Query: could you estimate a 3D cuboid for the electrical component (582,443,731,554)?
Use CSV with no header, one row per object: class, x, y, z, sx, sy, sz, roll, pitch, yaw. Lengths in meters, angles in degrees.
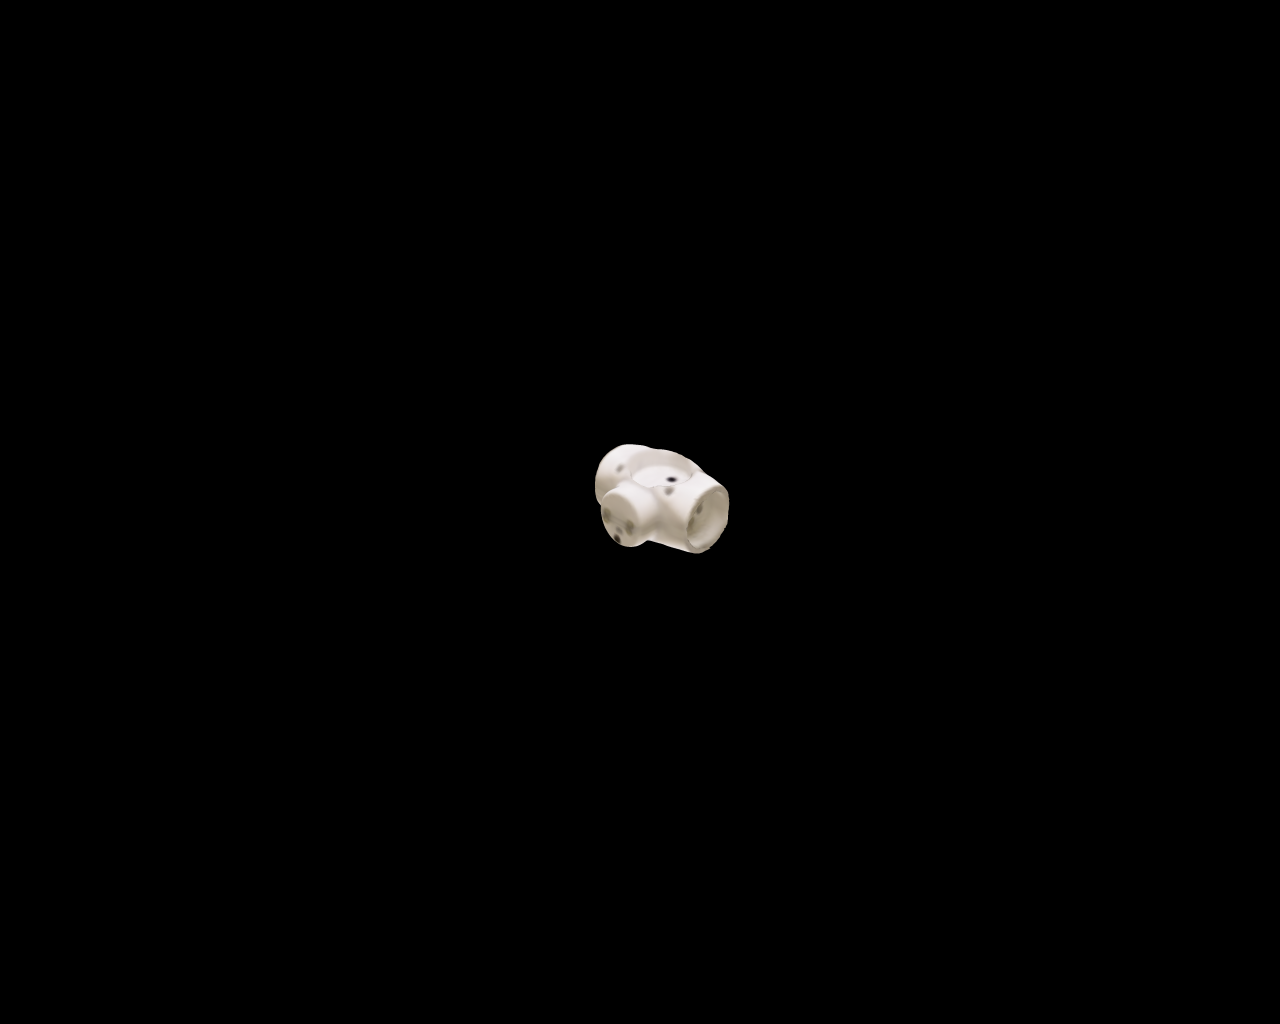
electrical component,0.001,-0.003,0.650,0.077,0.044,0.079,27,42,36
